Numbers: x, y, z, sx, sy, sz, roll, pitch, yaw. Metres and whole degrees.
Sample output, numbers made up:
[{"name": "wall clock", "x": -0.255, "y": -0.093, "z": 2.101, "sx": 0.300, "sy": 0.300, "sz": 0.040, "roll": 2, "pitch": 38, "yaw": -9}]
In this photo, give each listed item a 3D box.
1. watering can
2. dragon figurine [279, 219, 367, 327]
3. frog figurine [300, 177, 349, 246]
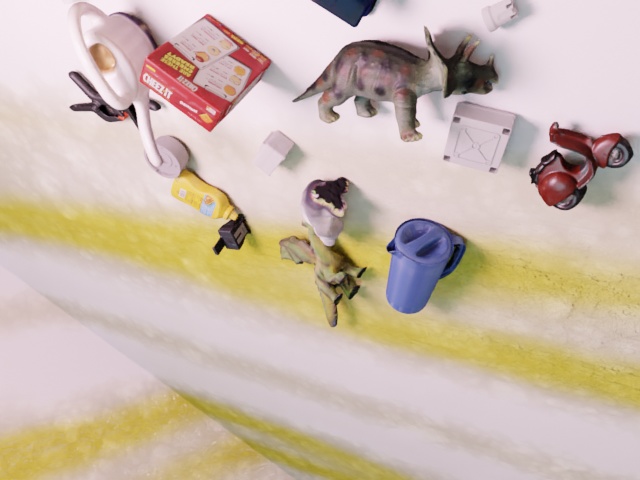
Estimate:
[{"name": "watering can", "x": -0.407, "y": -0.343, "z": 1.100, "sx": 0.103, "sy": 0.230, "sz": 0.340, "roll": -12, "pitch": 127, "yaw": 16}, {"name": "dragon figurine", "x": -0.012, "y": 0.076, "z": 1.415, "sx": 0.245, "sy": 0.124, "sz": 0.400, "roll": 38, "pitch": 140, "yaw": 18}, {"name": "frog figurine", "x": 0.004, "y": -0.061, "z": 1.215, "sx": 0.123, "sy": 0.140, "sz": 0.156, "roll": -3, "pitch": 146, "yaw": -19}]
